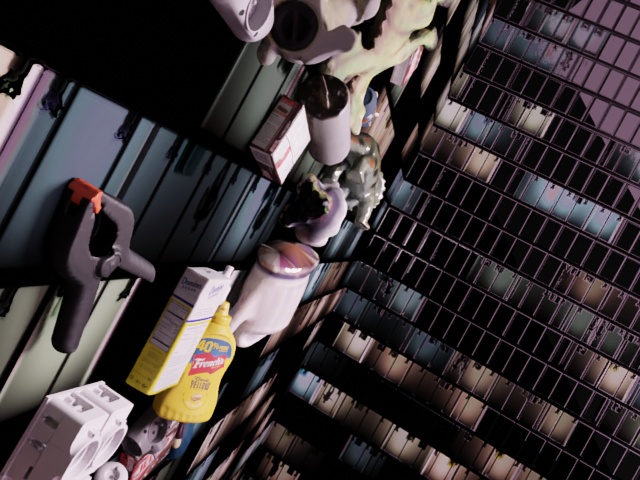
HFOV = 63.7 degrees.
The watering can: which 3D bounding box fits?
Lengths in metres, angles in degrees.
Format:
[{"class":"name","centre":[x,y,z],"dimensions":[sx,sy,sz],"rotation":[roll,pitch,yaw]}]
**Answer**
[{"class":"watering can","centre":[-0.114,0.115,0.961],"dimensions":[0.350,0.105,0.221],"rotation":[-19,136,-61]}]

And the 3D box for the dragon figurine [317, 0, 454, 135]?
[{"class":"dragon figurine","centre":[0.090,-0.326,0.799],"dimensions":[0.247,0.123,0.401],"rotation":[-46,162,-28]}]

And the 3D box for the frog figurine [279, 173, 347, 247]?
[{"class":"frog figurine","centre":[0.003,-0.052,1.033],"dimensions":[0.158,0.123,0.138],"rotation":[33,66,-68]}]
